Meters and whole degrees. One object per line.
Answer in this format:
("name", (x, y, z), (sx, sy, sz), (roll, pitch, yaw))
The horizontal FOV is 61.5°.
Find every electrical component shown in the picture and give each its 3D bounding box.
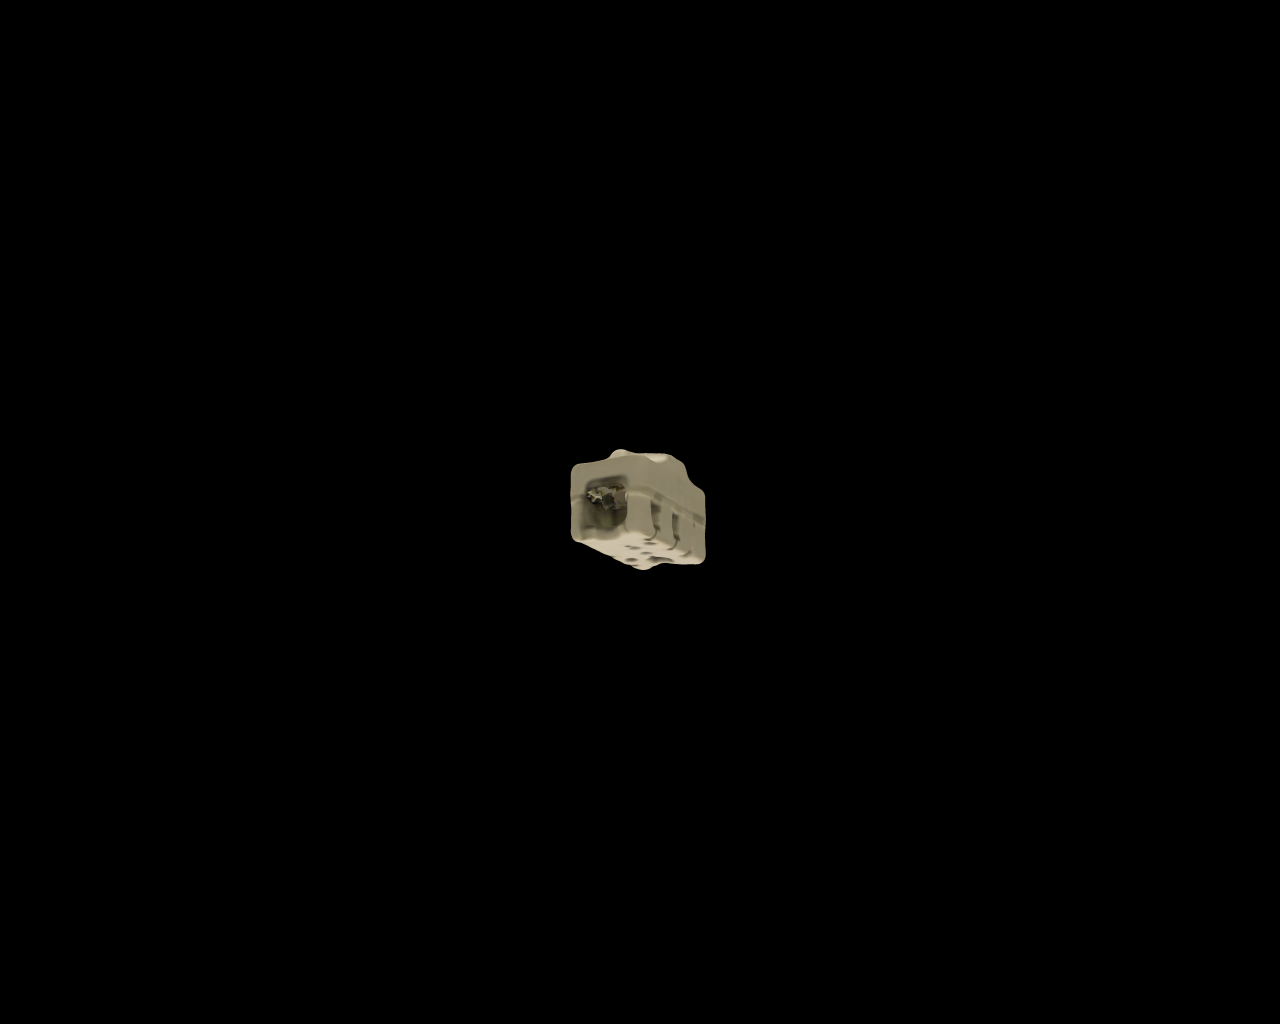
("electrical component", (0.001, -0.003, 0.650), (0.050, 0.056, 0.089), (-8, -18, 27))
